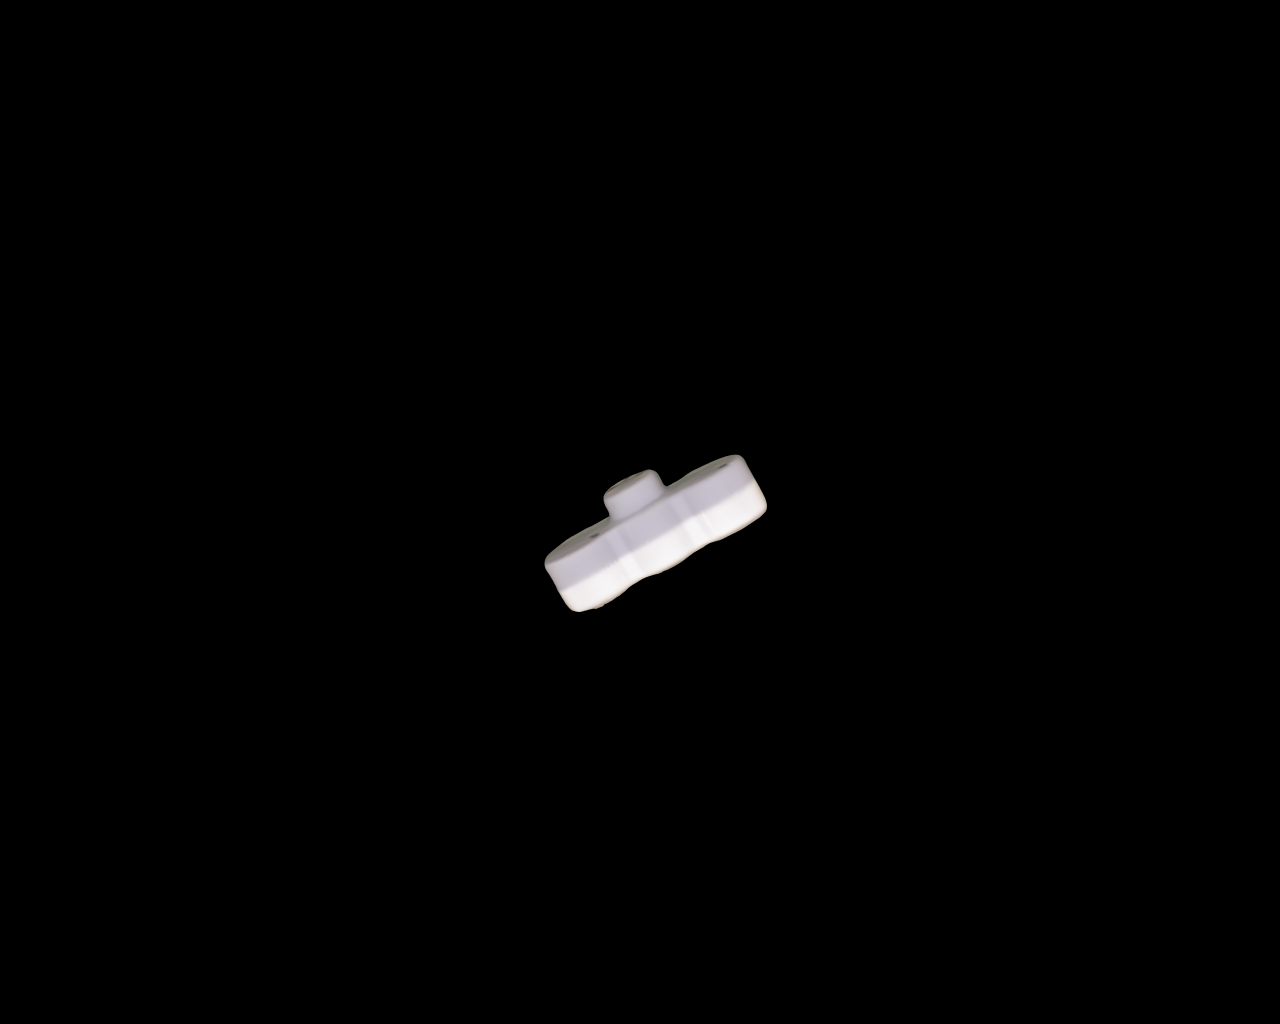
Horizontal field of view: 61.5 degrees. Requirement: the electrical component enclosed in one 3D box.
[{"bbox_3d":[0.001,-0.003,0.650,0.138,0.073,0.052,-28,7,4],"label":"electrical component"}]
